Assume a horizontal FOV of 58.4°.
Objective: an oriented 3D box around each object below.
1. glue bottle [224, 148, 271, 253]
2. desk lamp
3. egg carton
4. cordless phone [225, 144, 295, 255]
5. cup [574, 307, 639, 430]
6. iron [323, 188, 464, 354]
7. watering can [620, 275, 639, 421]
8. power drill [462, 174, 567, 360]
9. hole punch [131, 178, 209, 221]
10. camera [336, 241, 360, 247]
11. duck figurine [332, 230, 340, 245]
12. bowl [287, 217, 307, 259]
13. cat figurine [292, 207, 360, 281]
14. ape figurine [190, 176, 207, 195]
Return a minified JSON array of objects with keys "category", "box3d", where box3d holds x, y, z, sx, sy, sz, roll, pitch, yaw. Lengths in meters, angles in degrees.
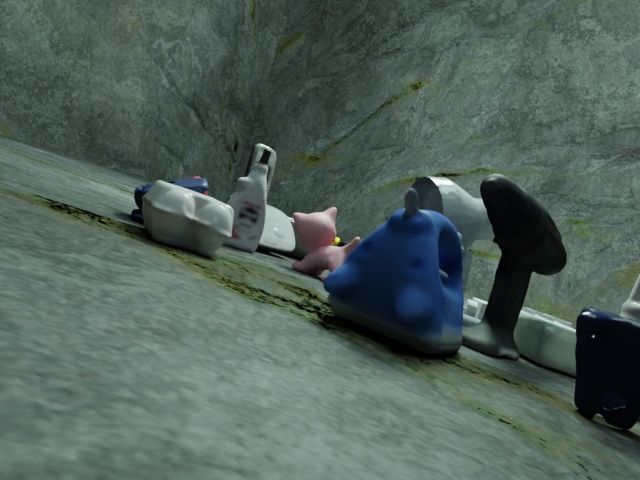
[{"category":"glue bottle","box3d":[-0.115,-0.070,0.949,0.078,0.173,0.037,18,2,-37]},{"category":"desk lamp","box3d":[0.212,0.025,0.873,0.204,0.213,0.117,19,2,-22]},{"category":"egg carton","box3d":[-0.172,-0.029,0.739,0.107,0.069,0.150,18,2,-26]},{"category":"cordless phone","box3d":[-0.095,-0.072,1.051,0.093,0.185,0.148,21,2,43]},{"category":"cup","box3d":[0.258,0.115,0.508,0.118,0.095,0.091,18,2,-29]},{"category":"iron","box3d":[0.113,0.036,0.612,0.118,0.141,0.259,20,2,29]},{"category":"watering can","box3d":[0.382,0.102,0.640,0.101,0.194,0.172,19,2,-10]},{"category":"power drill","box3d":[0.241,0.042,0.738,0.075,0.208,0.231,21,2,43]},{"category":"hole punch","box3d":[-0.228,-0.064,0.868,0.101,0.091,0.108,19,2,-22]},{"category":"camera","box3d":[0.088,0.038,1.023,0.137,0.101,0.143,19,2,-20]},{"category":"duck figurine","box3d":[0.006,0.006,1.382,0.105,0.086,0.077,18,2,-42]},{"category":"bowl","box3d":[-0.058,-0.005,1.213,0.167,0.075,0.167,19,2,0]},{"category":"cat figurine","box3d":[0.009,0.003,0.930,0.127,0.118,0.067,20,2,33]},{"category":"ape figurine","box3d":[-0.226,-0.067,1.018,0.076,0.092,0.077,18,2,-36]}]
